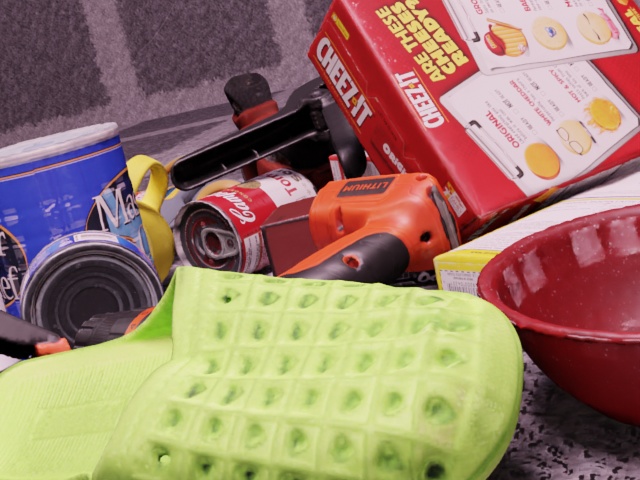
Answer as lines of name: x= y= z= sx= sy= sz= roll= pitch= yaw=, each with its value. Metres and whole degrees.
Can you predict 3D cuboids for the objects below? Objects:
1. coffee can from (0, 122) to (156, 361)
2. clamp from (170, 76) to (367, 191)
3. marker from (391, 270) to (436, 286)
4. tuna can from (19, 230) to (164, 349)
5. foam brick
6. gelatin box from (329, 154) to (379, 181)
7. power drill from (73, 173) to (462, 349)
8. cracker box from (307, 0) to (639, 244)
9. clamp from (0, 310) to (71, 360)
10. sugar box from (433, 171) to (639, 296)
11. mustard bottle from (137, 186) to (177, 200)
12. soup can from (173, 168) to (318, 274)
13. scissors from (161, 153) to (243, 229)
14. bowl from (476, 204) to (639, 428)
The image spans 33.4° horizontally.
coffee can: x=-0.164 y=0.004 z=0.698 sx=0.103 sy=0.140 sz=0.103 roll=-13 pitch=12 yaw=3
clamp: x=-0.008 y=-0.092 z=0.813 sx=0.165 sy=0.036 sz=0.209 roll=-3 pitch=29 yaw=28
marker: x=0.078 y=0.016 z=0.663 sx=0.121 sy=0.020 sz=0.020 roll=-9 pitch=13 yaw=23
tuna can: x=-0.135 y=0.039 z=0.637 sx=0.086 sy=0.086 sz=0.034 roll=-16 pitch=14 yaw=-12
foam brick: x=-0.005 y=0.001 z=0.749 sx=0.053 sy=0.051 sz=0.078 roll=-13 pitch=11 yaw=13
gelatin box: x=0.045 y=-0.029 z=0.778 sx=0.030 sy=0.073 sz=0.089 roll=-19 pitch=13 yaw=-24
power drill: x=-0.026 y=0.030 z=0.584 sx=0.185 sy=0.057 sz=0.187 roll=1 pitch=30 yaw=48
cracker box: x=0.123 y=-0.097 z=0.679 sx=0.213 sy=0.164 sz=0.072 roll=-21 pitch=-19 yaw=-29
clamp: x=-0.224 y=0.066 z=0.569 sx=0.171 sy=0.120 sz=0.039 roll=-16 pitch=-10 yaw=-31
sugar box: x=0.155 y=0.004 z=0.575 sx=0.175 sy=0.048 sz=0.094 roll=-18 pitch=13 yaw=-36
mustard bottle: x=-0.160 y=-0.019 z=0.995 sx=0.192 sy=0.058 sz=0.096 roll=-9 pitch=15 yaw=21
soup can: x=-0.053 y=-0.011 z=0.817 sx=0.069 sy=0.068 sz=0.102 roll=-3 pitch=15 yaw=41
scissors: x=-0.122 y=-0.004 z=0.898 sx=0.096 sy=0.016 sz=0.201 roll=12 pitch=44 yaw=5
bowl: x=0.146 y=0.030 z=0.421 sx=0.162 sy=0.055 sz=0.162 roll=-12 pitch=15 yaw=3
